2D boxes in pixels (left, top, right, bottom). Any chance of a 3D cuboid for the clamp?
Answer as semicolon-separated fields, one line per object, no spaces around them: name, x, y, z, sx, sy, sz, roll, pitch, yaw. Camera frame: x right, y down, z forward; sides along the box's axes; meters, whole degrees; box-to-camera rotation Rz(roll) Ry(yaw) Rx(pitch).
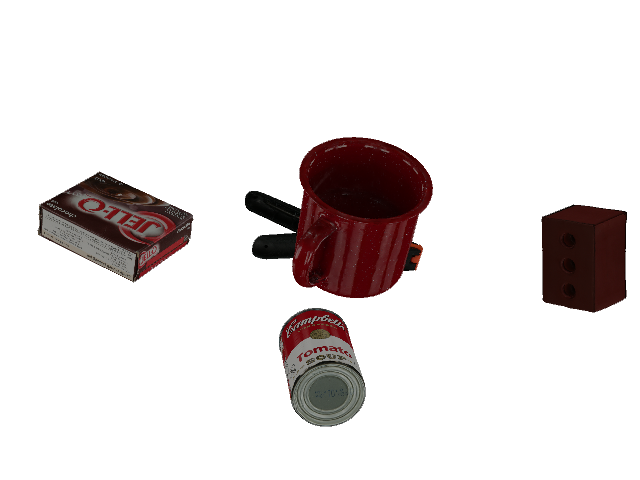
clamp;0.013;0.002;1.191;0.210;0.036;0.164;15;20;-5

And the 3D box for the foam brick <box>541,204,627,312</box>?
foam brick;0.220;0.014;0.892;0.053;0.078;0.051;11;23;44

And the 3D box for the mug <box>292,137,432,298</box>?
mug;0.019;-0.007;0.750;0.093;0.081;0.117;29;45;19

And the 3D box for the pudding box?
pudding box;-0.189;-0.014;0.987;0.114;0.039;0.089;22;31;18

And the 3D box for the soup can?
soup can;0.000;0.115;0.973;0.068;0.068;0.102;0;24;-8
